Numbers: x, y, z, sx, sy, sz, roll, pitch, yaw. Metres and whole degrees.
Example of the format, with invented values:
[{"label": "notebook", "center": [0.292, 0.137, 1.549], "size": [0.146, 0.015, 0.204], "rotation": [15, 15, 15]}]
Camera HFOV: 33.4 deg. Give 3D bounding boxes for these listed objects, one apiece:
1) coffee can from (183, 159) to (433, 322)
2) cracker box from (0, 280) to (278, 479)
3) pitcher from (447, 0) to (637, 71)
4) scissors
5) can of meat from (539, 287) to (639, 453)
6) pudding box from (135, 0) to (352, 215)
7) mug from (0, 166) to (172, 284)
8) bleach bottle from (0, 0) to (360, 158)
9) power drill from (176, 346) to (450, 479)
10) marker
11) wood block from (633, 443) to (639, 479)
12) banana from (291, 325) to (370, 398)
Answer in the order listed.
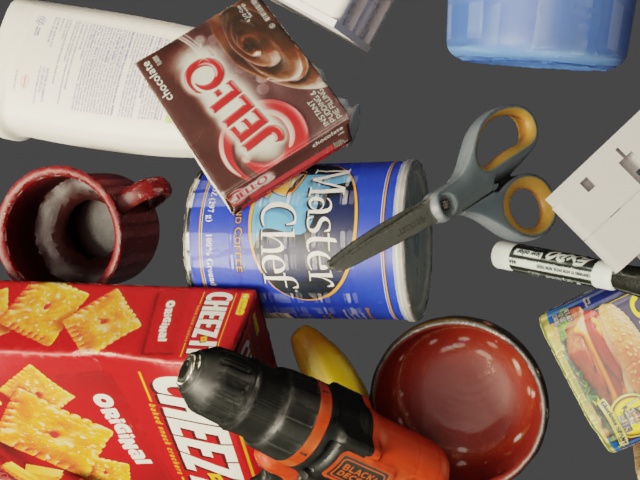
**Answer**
[{"label": "coffee can", "center": [-0.005, 0.001, 0.691], "size": [0.140, 0.102, 0.103], "rotation": [-1, 94, 16]}, {"label": "cracker box", "center": [-0.135, 0.107, 0.708], "size": [0.214, 0.072, 0.164], "rotation": [2, 134, 15]}, {"label": "pitcher", "center": [0.127, -0.225, 0.624], "size": [0.149, 0.144, 0.243], "rotation": [9, 100, 30]}, {"label": "scissors", "center": [0.086, -0.009, 0.642], "size": [0.016, 0.201, 0.096], "rotation": [-14, 116, 51]}, {"label": "can of meat", "center": [0.197, 0.071, 0.664], "size": [0.084, 0.057, 0.102], "rotation": [-28, 83, 18]}, {"label": "pudding box", "center": [-0.047, -0.085, 0.658], "size": [0.090, 0.039, 0.113], "rotation": [-32, 67, -7]}, {"label": "mug", "center": [-0.154, -0.012, 0.741], "size": [0.117, 0.081, 0.093], "rotation": [-32, 86, 15]}, {"label": "bleach bottle", "center": [-0.099, -0.095, 0.729], "size": [0.251, 0.068, 0.102], "rotation": [13, 88, 12]}, {"label": "power drill", "center": [-0.042, 0.156, 0.640], "size": [0.184, 0.057, 0.188], "rotation": [30, 118, -25]}, {"label": "marker", "center": [0.157, 0.018, 0.657], "size": [0.121, 0.020, 0.020], "rotation": [12, 99, 50]}, {"label": "wood block", "center": [0.299, 0.128, 0.624], "size": [0.206, 0.090, 0.090], "rotation": [-26, 87, 16]}, {"label": "banana", "center": [0.015, 0.156, 0.721], "size": [0.069, 0.037, 0.198], "rotation": [1, 89, -26]}]
